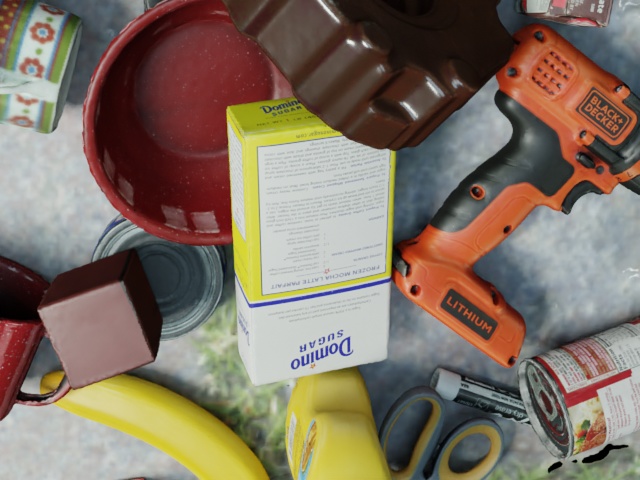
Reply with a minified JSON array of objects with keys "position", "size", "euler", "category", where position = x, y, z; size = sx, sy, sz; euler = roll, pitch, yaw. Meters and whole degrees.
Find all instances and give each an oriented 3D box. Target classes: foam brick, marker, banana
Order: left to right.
[{"position":[-0.126,0.045,0.622],"size":[0.051,0.078,0.053],"euler":[-19,103,-1],"category":"foam brick"},{"position":[-0.092,0.140,0.703],"size":[0.069,0.037,0.197],"euler":[-44,102,5],"category":"banana"},{"position":[0.133,0.114,0.721],"size":[0.121,0.020,0.020],"euler":[19,101,-8],"category":"marker"}]

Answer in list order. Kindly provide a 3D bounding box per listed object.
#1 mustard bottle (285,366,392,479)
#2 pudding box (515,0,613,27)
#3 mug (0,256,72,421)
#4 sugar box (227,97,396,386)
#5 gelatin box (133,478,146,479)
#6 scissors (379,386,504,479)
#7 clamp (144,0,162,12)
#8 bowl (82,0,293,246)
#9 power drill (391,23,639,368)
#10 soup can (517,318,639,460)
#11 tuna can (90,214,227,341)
[{"position":[0.012,0.144,0.631],"size":[0.058,0.191,0.096],"euler":[5,103,-5],"category":"mustard bottle"},{"position":[0.145,-0.169,0.608],"size":[0.039,0.113,0.090],"euler":[9,102,-2],"category":"pudding box"},{"position":[-0.204,0.065,0.654],"size":[0.117,0.093,0.081],"euler":[22,105,-13],"category":"mug"},{"position":[-0.004,0.001,0.638],"size":[0.093,0.048,0.176],"euler":[-9,127,-15],"category":"sugar box"},{"position":[-0.123,0.213,0.700],"size":[0.030,0.073,0.089],"euler":[-8,103,-3],"category":"gelatin box"},{"position":[0.066,0.190,0.732],"size":[0.096,0.016,0.202],"euler":[5,112,-12],"category":"scissors"},{"position":[-0.121,-0.208,0.617],"size":[0.120,0.039,0.171],"euler":[16,97,-23],"category":"clamp"},{"position":[-0.062,-0.079,0.631],"size":[0.162,0.055,0.162],"euler":[-9,121,-15],"category":"bowl"},{"position":[0.146,-0.015,0.674],"size":[0.184,0.057,0.188],"euler":[35,97,-15],"category":"power drill"},{"position":[0.188,0.092,0.687],"size":[0.102,0.068,0.068],"euler":[-19,104,-11],"category":"soup can"},{"position":[-0.102,0.020,0.677],"size":[0.086,0.034,0.086],"euler":[-1,103,-4],"category":"tuna can"}]
